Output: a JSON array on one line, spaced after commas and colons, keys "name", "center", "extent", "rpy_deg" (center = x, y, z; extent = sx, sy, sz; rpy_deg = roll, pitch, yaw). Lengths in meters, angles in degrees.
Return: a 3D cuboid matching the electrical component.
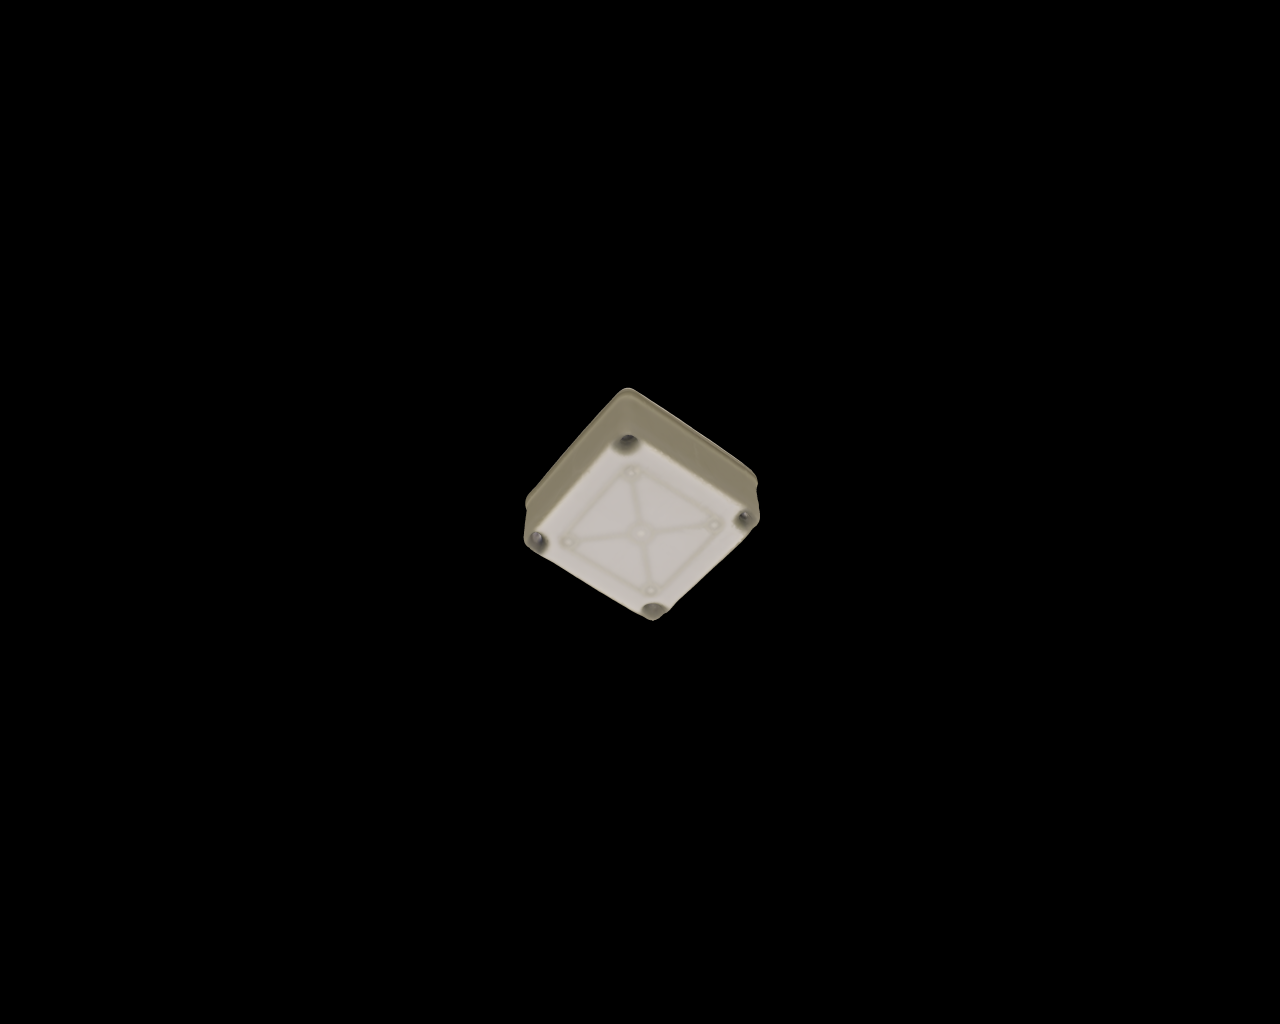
[{"name": "electrical component", "center": [0.001, -0.003, 0.650], "extent": [0.108, 0.108, 0.056], "rpy_deg": [33, 29, -21]}]
